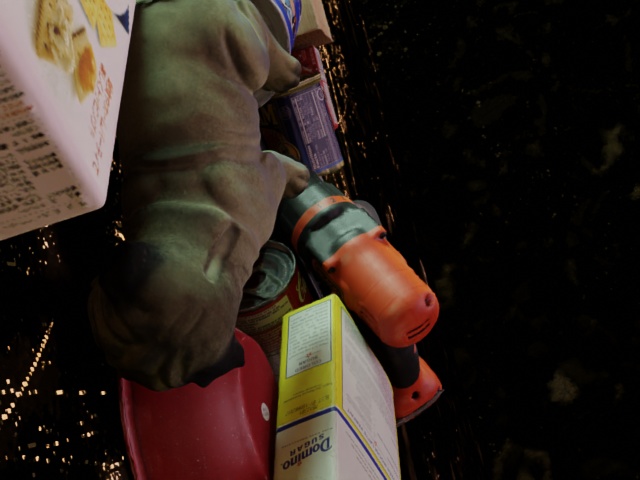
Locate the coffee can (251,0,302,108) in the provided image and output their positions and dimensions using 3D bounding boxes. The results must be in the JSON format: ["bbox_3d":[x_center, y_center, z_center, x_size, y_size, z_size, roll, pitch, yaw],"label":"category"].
[{"bbox_3d":[-0.068,-0.160,0.803,0.140,0.103,0.103,-84,156,-66],"label":"coffee can"}]

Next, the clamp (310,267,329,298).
[{"bbox_3d":[-0.006,0.001,0.936,0.171,0.039,0.120,57,-21,24],"label":"clamp"}]

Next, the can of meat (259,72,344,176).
[{"bbox_3d":[-0.031,-0.097,0.940,0.102,0.057,0.084,5,-63,55],"label":"can of meat"}]

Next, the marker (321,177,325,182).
[{"bbox_3d":[-0.024,-0.083,1.073,0.121,0.020,0.020,55,6,12],"label":"marker"}]

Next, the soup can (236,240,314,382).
[{"bbox_3d":[-0.033,0.060,0.753,0.068,0.068,0.102,-94,165,-50],"label":"soup can"}]

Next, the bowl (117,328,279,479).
[{"bbox_3d":[-0.055,0.105,0.598,0.162,0.055,0.162,-16,90,-81],"label":"bowl"}]

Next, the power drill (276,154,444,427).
[{"bbox_3d":[0.023,0.041,0.776,0.185,0.057,0.187,50,-12,36],"label":"power drill"}]

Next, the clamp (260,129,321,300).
[{"bbox_3d":[-0.062,-0.047,0.854,0.164,0.036,0.210,27,44,-68],"label":"clamp"}]

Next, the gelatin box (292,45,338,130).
[{"bbox_3d":[-0.028,-0.148,1.105,0.030,0.073,0.089,7,69,-79],"label":"gelatin box"}]

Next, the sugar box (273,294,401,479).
[{"bbox_3d":[0.012,0.120,0.626,0.093,0.048,0.176,59,18,-26],"label":"sugar box"}]

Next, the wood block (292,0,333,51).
[{"bbox_3d":[-0.062,-0.294,1.092,0.090,0.091,0.206,-11,85,-81],"label":"wood block"}]
